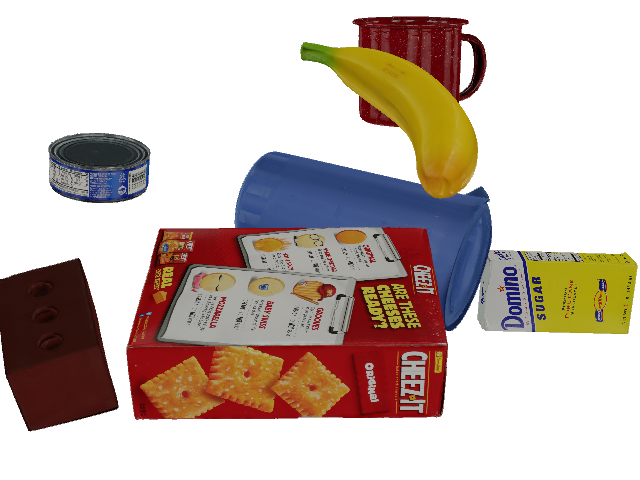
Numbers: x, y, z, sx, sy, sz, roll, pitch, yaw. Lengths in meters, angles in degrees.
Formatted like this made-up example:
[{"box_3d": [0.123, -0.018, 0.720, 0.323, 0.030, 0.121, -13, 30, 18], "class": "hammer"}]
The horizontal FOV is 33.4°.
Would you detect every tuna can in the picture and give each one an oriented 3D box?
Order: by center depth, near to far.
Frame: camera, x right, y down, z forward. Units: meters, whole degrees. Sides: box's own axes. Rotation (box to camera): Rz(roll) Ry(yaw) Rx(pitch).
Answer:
[{"box_3d": [-0.190, -0.063, 0.919, 0.086, 0.034, 0.086, 5, 24, -3], "class": "tuna can"}]

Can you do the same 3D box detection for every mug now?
[{"box_3d": [0.083, -0.139, 0.869, 0.117, 0.081, 0.093, -8, 17, -25], "class": "mug"}]

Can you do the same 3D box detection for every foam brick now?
[{"box_3d": [-0.151, 0.059, 0.608, 0.053, 0.051, 0.078, -15, 43, -11], "class": "foam brick"}]

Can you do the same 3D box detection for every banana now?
[{"box_3d": [0.053, -0.076, 0.655, 0.069, 0.037, 0.198, -12, 34, -20], "class": "banana"}]

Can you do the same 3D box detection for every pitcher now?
[{"box_3d": [0.037, 0.001, 1.054, 0.243, 0.145, 0.149, 17, 23, 21], "class": "pitcher"}]

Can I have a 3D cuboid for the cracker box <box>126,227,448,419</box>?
[{"box_3d": [-0.022, 0.058, 0.783, 0.213, 0.072, 0.164, 0, 30, 0], "class": "cracker box"}]

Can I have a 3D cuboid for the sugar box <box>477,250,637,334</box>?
[{"box_3d": [0.280, 0.062, 1.269, 0.176, 0.093, 0.048, 0, 19, -4], "class": "sugar box"}]
